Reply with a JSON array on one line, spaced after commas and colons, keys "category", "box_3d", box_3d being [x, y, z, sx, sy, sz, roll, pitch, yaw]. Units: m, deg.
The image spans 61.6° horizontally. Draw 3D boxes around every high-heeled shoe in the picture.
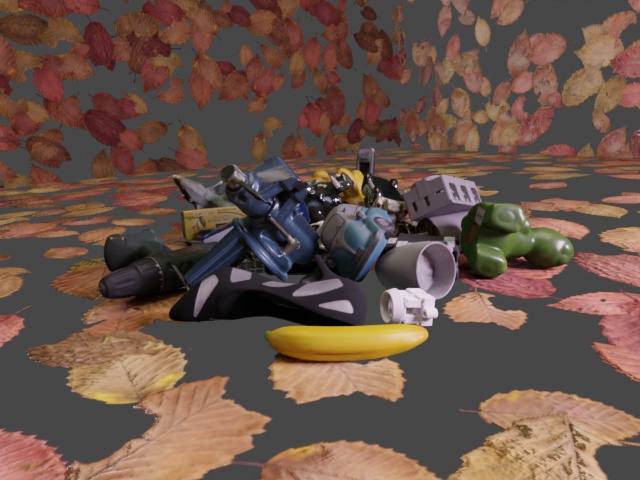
[{"category": "high-heeled shoe", "box_3d": [-0.067, 0.098, 0.692, 0.249, 0.086, 0.145, -21, 46, -4]}]

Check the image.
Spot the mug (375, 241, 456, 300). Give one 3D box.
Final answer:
[{"category": "mug", "box_3d": [0.140, 0.036, 0.797, 0.107, 0.080, 0.109, -3, 37, 52]}]

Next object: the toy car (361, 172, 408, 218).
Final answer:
[{"category": "toy car", "box_3d": [0.129, -0.090, 1.090, 0.073, 0.056, 0.202, 12, 20, -9]}]

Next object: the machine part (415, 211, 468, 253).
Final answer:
[{"category": "machine part", "box_3d": [0.268, -0.015, 1.013, 0.243, 0.079, 0.079, -10, 15, -26]}]

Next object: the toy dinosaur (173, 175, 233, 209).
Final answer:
[{"category": "toy dinosaur", "box_3d": [-0.173, -0.098, 1.393, 0.405, 0.131, 0.192, -1, 13, -21]}]

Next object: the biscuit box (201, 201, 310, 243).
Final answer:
[{"category": "biscuit box", "box_3d": [-0.120, -0.023, 1.014, 0.203, 0.059, 0.063, -25, 11, -4]}]

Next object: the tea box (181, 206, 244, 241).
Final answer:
[{"category": "tea box", "box_3d": [-0.227, -0.041, 1.225, 0.170, 0.068, 0.098, -8, 5, -16]}]

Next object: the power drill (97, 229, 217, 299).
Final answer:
[{"category": "power drill", "box_3d": [-0.293, 0.036, 0.912, 0.232, 0.085, 0.207, -13, 13, -40]}]

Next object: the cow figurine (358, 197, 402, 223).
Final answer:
[{"category": "cow figurine", "box_3d": [0.105, -0.034, 1.126, 0.127, 0.085, 0.195, 14, 21, 32]}]

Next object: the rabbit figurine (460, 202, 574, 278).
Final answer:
[{"category": "rabbit figurine", "box_3d": [0.328, 0.009, 0.901, 0.170, 0.121, 0.159, 15, 5, -5]}]

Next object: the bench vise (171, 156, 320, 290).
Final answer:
[{"category": "bench vise", "box_3d": [-0.110, 0.003, 0.772, 0.129, 0.240, 0.223, 51, 2, 31]}]

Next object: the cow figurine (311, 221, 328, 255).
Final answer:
[{"category": "cow figurine", "box_3d": [-0.002, -0.001, 1.011, 0.098, 0.068, 0.167, -13, 1, -8]}]

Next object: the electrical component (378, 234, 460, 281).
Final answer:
[{"category": "electrical component", "box_3d": [0.166, 0.028, 0.899, 0.134, 0.058, 0.115, 1, 12, 16]}]

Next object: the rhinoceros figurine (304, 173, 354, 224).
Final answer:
[{"category": "rhinoceros figurine", "box_3d": [-0.006, -0.069, 1.132, 0.190, 0.112, 0.073, -32, 0, 23]}]

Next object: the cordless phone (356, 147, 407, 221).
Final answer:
[{"category": "cordless phone", "box_3d": [0.144, -0.130, 1.293, 0.147, 0.184, 0.089, 10, 14, 43]}]

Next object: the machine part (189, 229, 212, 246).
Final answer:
[{"category": "machine part", "box_3d": [-0.232, 0.009, 1.103, 0.084, 0.039, 0.139, -10, 16, -8]}]

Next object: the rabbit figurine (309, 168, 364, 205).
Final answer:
[{"category": "rabbit figurine", "box_3d": [0.054, -0.089, 1.273, 0.173, 0.162, 0.122, 26, 14, 29]}]

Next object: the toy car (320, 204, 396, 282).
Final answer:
[{"category": "toy car", "box_3d": [0.055, -0.013, 0.846, 0.103, 0.109, 0.162, 31, 24, 0]}]
